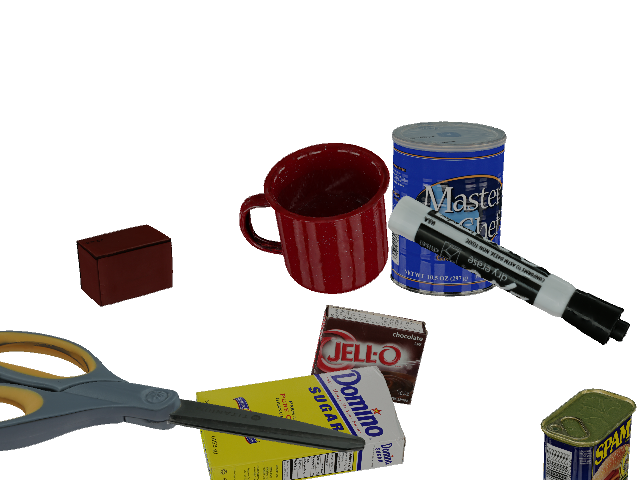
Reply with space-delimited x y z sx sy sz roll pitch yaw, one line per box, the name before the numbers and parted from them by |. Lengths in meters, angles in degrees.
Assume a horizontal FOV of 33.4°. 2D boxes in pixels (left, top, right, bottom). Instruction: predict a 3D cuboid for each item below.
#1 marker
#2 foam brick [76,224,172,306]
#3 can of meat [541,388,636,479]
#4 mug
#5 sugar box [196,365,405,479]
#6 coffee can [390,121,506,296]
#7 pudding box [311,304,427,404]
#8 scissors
marker | 0.087 0.014 0.500 0.121 0.020 0.020 29 10 18
foam brick | -0.187 0.022 1.025 0.078 0.051 0.053 -15 25 -30
can of meat | 0.247 0.198 0.989 0.058 0.084 0.101 14 26 39
mug | -0.003 -0.013 0.809 0.117 0.081 0.093 -4 41 5
sugar box | -0.019 0.170 0.971 0.176 0.048 0.093 -10 43 -9
coffee can | 0.116 -0.031 0.985 0.103 0.140 0.103 0 17 0
pudding box | 0.052 0.124 1.163 0.113 0.090 0.039 9 24 -4
scissors | -0.090 0.081 0.475 0.202 0.016 0.096 15 27 26
